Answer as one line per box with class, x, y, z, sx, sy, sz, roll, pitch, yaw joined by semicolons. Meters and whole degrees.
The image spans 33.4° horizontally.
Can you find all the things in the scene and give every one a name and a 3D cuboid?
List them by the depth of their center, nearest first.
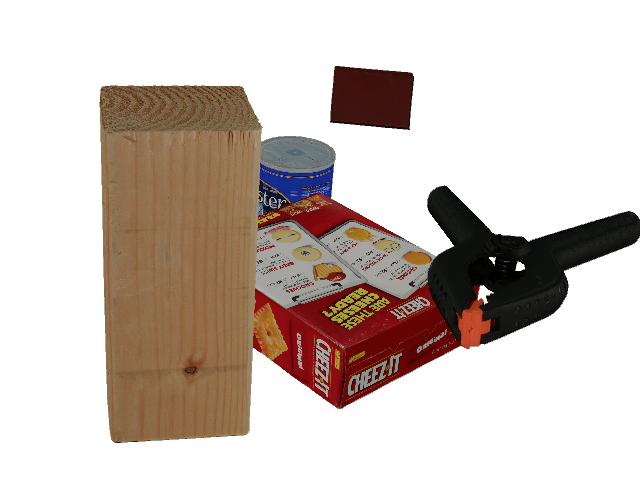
wood block;-0.090;0.014;0.669;0.090;0.206;0.090;-1;25;-12
clamp;0.124;0.012;0.761;0.165;0.036;0.209;12;28;26
cracker box;0.006;0.046;0.946;0.163;0.072;0.214;-22;38;-36
foam brick;0.049;-0.137;1.022;0.078;0.051;0.053;6;13;3
coffee can;-0.036;-0.051;1.377;0.103;0.140;0.103;3;28;-2
